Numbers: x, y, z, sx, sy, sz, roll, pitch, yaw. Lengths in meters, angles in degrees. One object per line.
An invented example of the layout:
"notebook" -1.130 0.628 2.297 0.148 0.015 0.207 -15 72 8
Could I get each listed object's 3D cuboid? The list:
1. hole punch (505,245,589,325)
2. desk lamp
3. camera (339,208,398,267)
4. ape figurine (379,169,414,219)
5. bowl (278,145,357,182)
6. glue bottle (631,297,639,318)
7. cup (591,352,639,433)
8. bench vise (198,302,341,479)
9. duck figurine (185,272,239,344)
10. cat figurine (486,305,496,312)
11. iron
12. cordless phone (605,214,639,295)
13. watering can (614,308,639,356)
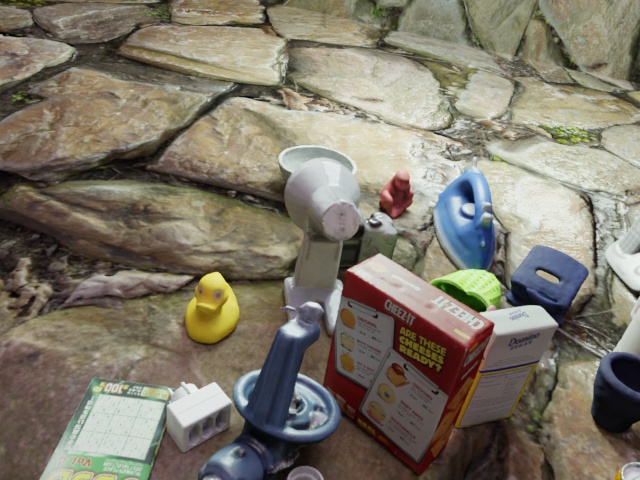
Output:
"hole punch" 0.390 0.075 0.982 0.108 0.091 0.101 30 38 28
"desk lamp" 0.008 0.003 0.877 0.118 0.213 0.203 2 34 -12
"camera" 0.056 -0.028 1.041 0.143 0.101 0.136 -1 34 -16
"ape figurine" 0.162 -0.102 1.189 0.078 0.092 0.076 -2 35 -17
"bowl" -0.008 -0.133 1.206 0.167 0.075 0.167 7 33 -4
"glue bottle" 0.575 0.084 0.942 0.037 0.173 0.078 5 33 -8
"cup" 0.411 0.222 0.762 0.092 0.095 0.117 1 34 -13
"bench vise" -0.042 0.183 0.586 0.121 0.220 0.207 14 33 7
"duck figurine" -0.154 0.085 0.827 0.077 0.086 0.104 12 33 4
"cat figurine" 0.245 0.141 0.819 0.128 0.118 0.067 -21 44 -39
"iron" 0.297 -0.049 1.098 0.118 0.141 0.258 8 33 -3
"cordless phone" 0.628 0.002 1.068 0.094 0.185 0.147 3 34 -10
"watering can" 0.518 0.121 0.851 0.101 0.194 0.172 -1 34 -15
